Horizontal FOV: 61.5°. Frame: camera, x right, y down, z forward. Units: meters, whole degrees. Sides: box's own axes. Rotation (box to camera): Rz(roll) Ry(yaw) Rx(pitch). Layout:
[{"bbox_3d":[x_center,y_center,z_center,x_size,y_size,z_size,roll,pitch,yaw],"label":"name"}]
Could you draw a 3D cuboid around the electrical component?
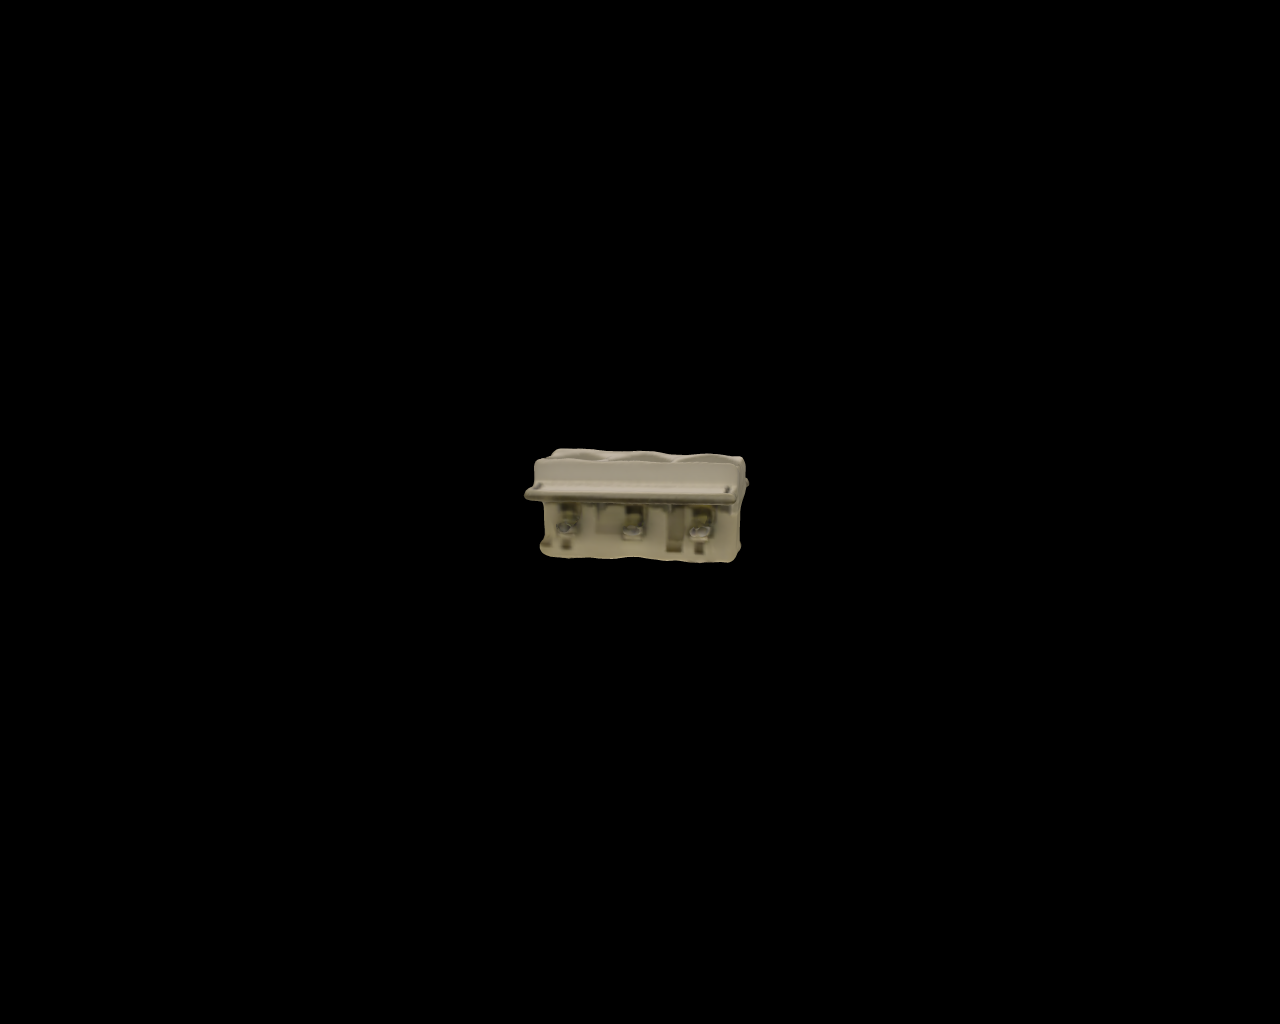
[{"bbox_3d":[0.001,-0.003,0.650,0.121,0.063,0.079,2,12,12],"label":"electrical component"}]
